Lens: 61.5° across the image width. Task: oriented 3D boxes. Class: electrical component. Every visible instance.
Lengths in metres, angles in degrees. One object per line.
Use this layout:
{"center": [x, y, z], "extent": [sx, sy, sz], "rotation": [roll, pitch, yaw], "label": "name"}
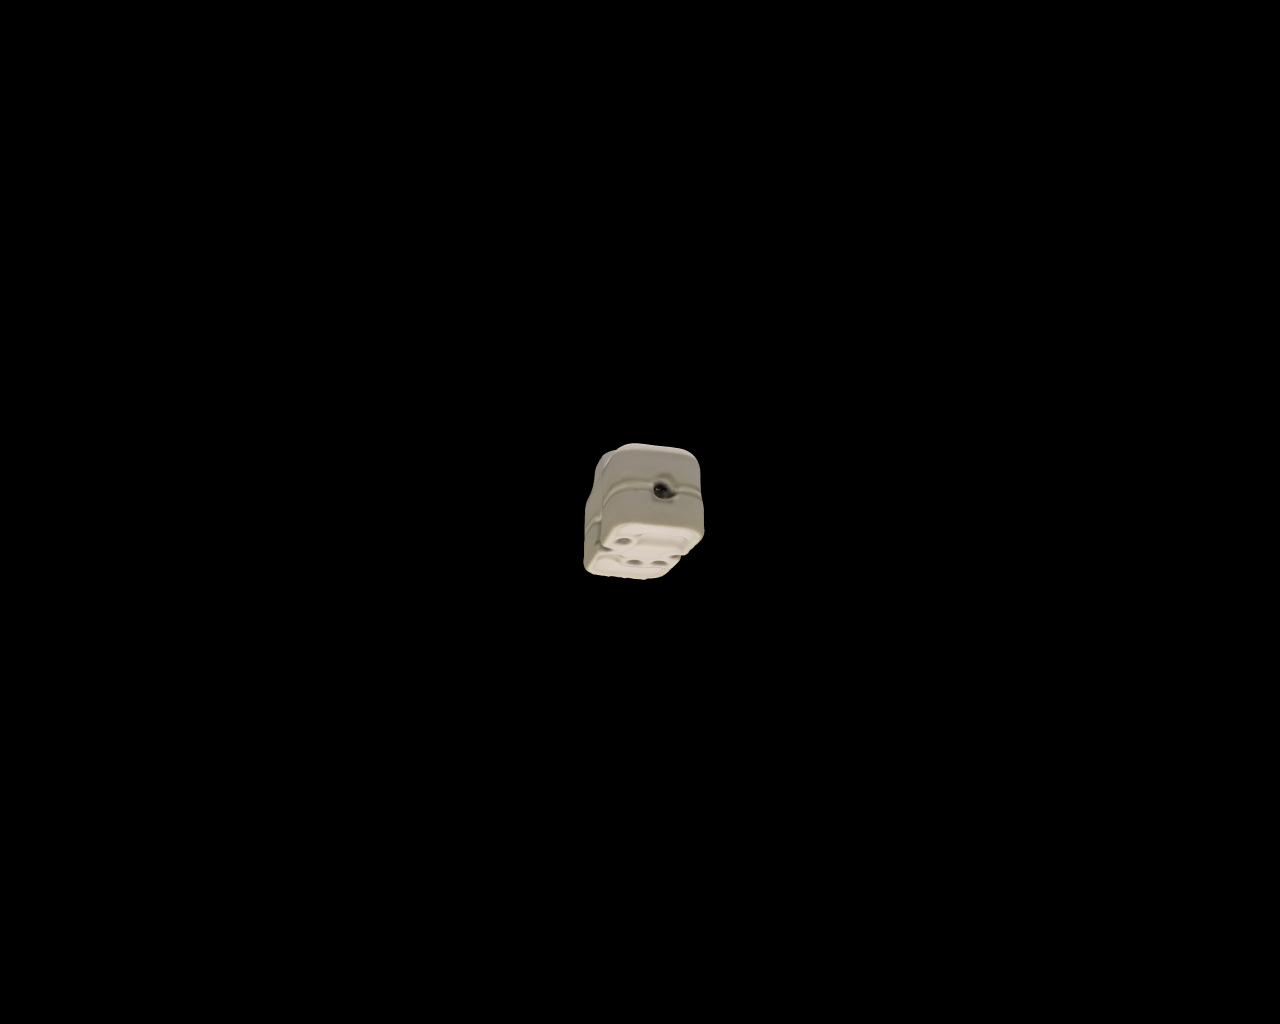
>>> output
{"center": [0.001, -0.003, 0.650], "extent": [0.054, 0.059, 0.095], "rotation": [6, -23, -14], "label": "electrical component"}
